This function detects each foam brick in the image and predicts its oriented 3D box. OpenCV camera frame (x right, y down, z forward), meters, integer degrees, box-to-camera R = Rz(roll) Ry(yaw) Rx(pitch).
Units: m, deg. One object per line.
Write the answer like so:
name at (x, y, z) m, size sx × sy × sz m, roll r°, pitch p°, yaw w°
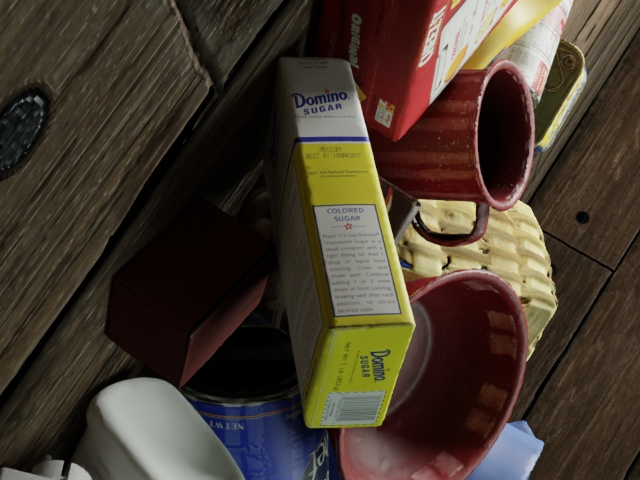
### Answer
foam brick at (-0.068, 0.028, 0.562) m, size 0.078 × 0.051 × 0.053 m, roll -47°, pitch 165°, yaw -40°

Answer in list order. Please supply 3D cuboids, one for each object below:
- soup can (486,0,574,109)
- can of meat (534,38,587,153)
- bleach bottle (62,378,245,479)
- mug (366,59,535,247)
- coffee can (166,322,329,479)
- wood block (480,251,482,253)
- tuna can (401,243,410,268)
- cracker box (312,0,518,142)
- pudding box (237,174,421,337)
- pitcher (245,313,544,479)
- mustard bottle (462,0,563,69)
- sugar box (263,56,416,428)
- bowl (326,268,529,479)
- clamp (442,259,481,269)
soup can at (0.159, -0.163, 0.863) m, size 0.068 × 0.068 × 0.102 m, roll 71°, pitch 38°, yaw -74°
can of meat at (0.199, -0.130, 0.970) m, size 0.102 × 0.057 × 0.083 m, roll -61°, pitch 163°, yaw 10°
bleach bottle at (-0.141, 0.206, 0.646) m, size 0.067 × 0.103 × 0.251 m, roll -8°, pitch 137°, yaw -53°
mug at (0.081, -0.054, 0.675) m, size 0.093 × 0.082 × 0.117 m, roll -14°, pitch 105°, yaw -56°
coffee can at (-0.045, 0.139, 0.693) m, size 0.102 × 0.103 × 0.140 m, roll -40°, pitch 133°, yaw -56°
wood block at (0.125, 0.006, 1.186) m, size 0.091 × 0.090 × 0.205 m, roll -63°, pitch 167°, yaw 23°
tuna can at (0.068, 0.031, 1.050) m, size 0.086 × 0.034 × 0.086 m, roll 27°, pitch 85°, yaw -89°
cracker box at (0.084, -0.184, 0.595) m, size 0.213 × 0.072 × 0.164 m, roll -49°, pitch 164°, yaw -31°
pudding box at (-0.004, 0.001, 0.656) m, size 0.113 × 0.090 × 0.039 m, roll -59°, pitch 168°, yaw 8°
pitcher at (0.032, 0.154, 0.816) m, size 0.145 × 0.243 × 0.149 m, roll -60°, pitch 167°, yaw 10°
mustard bottle at (0.111, -0.154, 0.748) m, size 0.191 × 0.058 × 0.096 m, roll -41°, pitch -163°, yaw -13°
sugar box at (0.005, -0.002, 0.546) m, size 0.093 × 0.048 × 0.176 m, roll 102°, pitch -16°, yaw -51°
bowl at (0.055, 0.085, 0.659) m, size 0.161 × 0.055 × 0.162 m, roll -19°, pitch 120°, yaw -35°
clamp at (0.121, 0.013, 0.982) m, size 0.039 × 0.120 × 0.171 m, roll -39°, pitch 166°, yaw 14°
